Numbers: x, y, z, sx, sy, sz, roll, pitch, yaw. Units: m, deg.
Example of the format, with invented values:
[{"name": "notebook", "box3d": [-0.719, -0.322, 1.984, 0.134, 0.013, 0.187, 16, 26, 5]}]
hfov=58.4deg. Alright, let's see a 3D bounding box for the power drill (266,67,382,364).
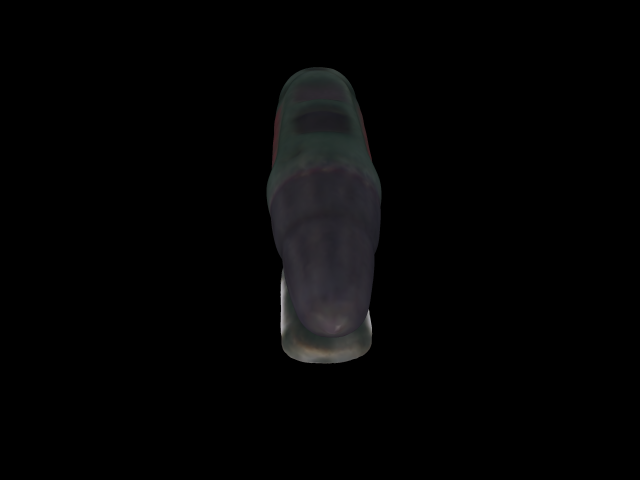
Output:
[{"name": "power drill", "box3d": [0.004, 0.001, 0.400, 0.075, 0.208, 0.229, -3, 54, -2]}]
